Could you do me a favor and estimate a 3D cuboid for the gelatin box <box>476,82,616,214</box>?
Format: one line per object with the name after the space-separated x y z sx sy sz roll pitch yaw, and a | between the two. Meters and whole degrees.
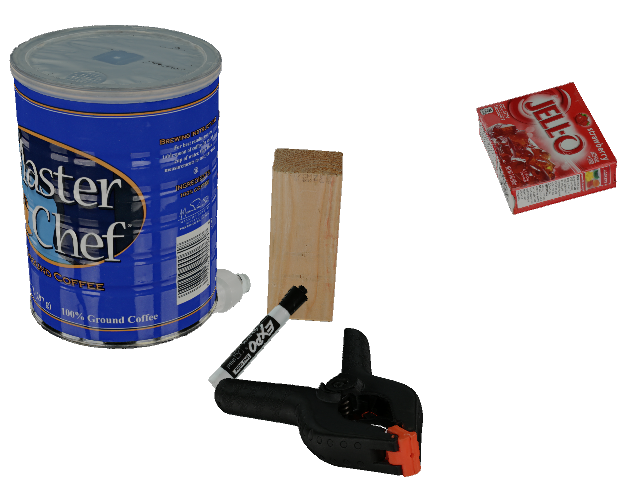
0.155 -0.066 0.739 0.073 0.089 0.030 -15 -43 2 | gelatin box

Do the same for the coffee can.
-0.104 -0.030 0.556 0.103 0.140 0.103 3 27 -2 | coffee can

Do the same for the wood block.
-0.021 -0.008 1.398 0.090 0.206 0.091 3 24 -1 | wood block

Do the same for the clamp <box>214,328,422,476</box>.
0.003 0.110 0.700 0.120 0.039 0.172 -23 21 -13 | clamp

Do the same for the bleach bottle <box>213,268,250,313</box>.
-0.206 0.077 1.475 0.250 0.068 0.103 -11 27 -43 | bleach bottle

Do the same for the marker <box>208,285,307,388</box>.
-0.053 0.086 0.955 0.020 0.121 0.020 37 -19 15 | marker
